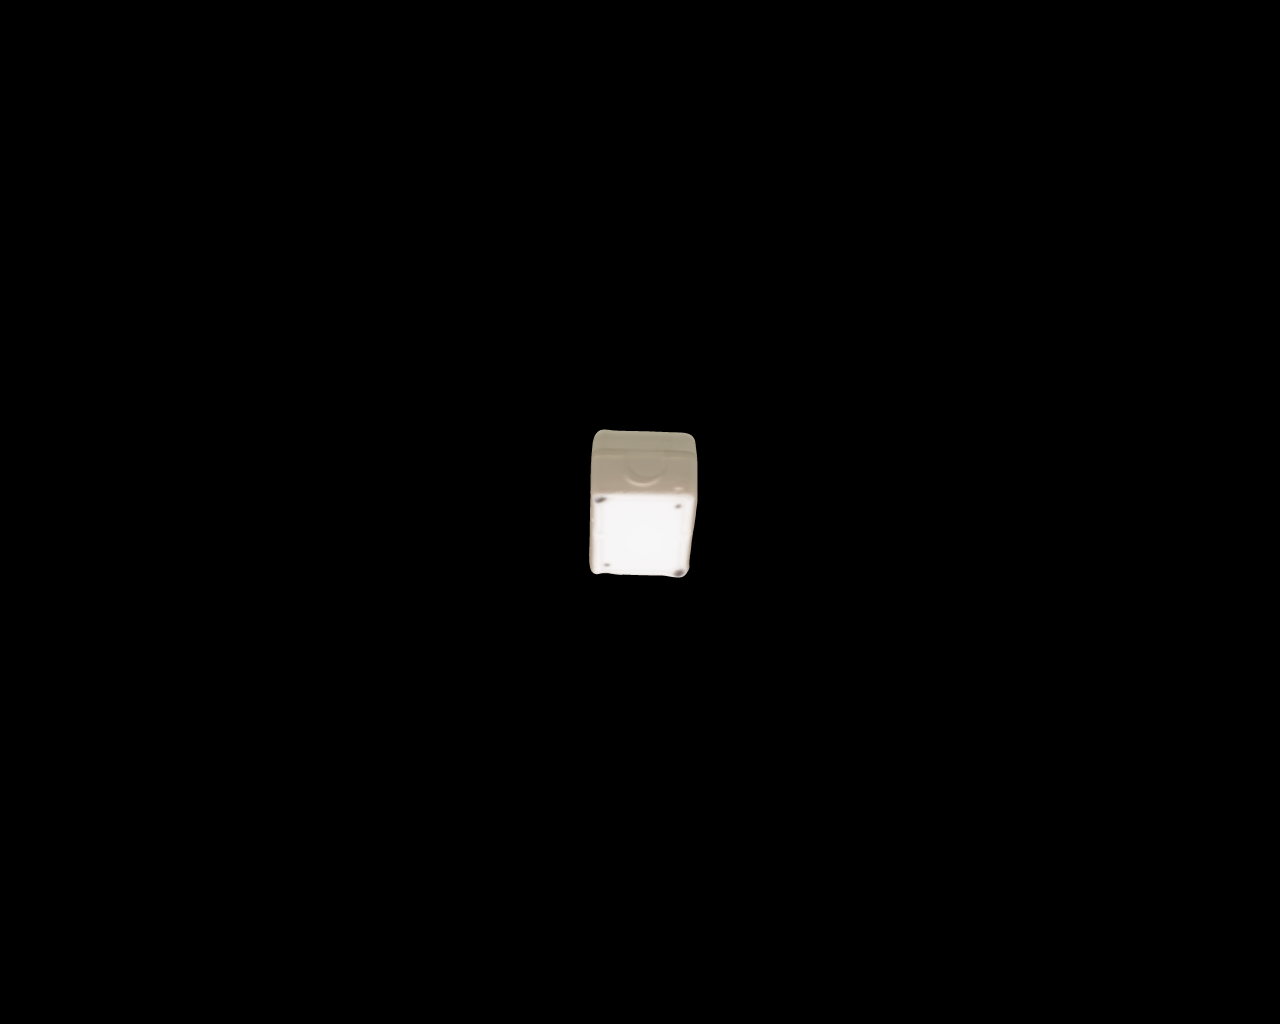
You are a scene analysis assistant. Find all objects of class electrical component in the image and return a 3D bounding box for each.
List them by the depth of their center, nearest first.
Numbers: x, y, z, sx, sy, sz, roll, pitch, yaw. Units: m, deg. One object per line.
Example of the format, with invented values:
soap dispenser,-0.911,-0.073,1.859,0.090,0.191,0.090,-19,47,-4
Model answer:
electrical component,0.001,-0.003,0.650,0.062,0.061,0.096,2,-40,-2
